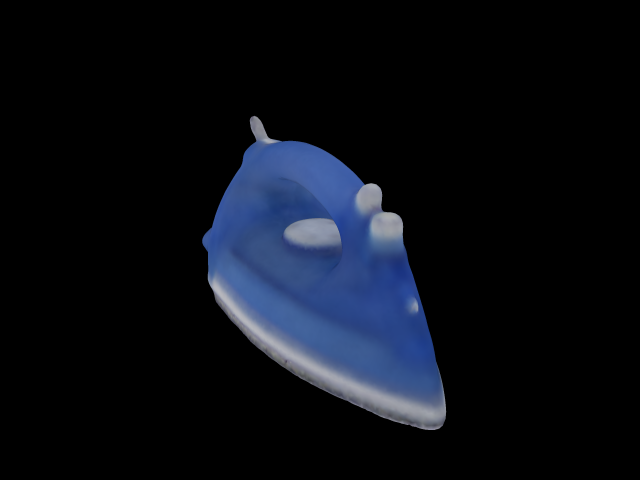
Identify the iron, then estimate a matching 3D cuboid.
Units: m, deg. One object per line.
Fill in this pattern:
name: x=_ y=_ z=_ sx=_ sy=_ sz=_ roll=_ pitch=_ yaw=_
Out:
iron: x=0.004 y=0.001 z=0.400 sx=0.119 sy=0.141 sz=0.257 roll=-13 pitch=26 yaw=-29
